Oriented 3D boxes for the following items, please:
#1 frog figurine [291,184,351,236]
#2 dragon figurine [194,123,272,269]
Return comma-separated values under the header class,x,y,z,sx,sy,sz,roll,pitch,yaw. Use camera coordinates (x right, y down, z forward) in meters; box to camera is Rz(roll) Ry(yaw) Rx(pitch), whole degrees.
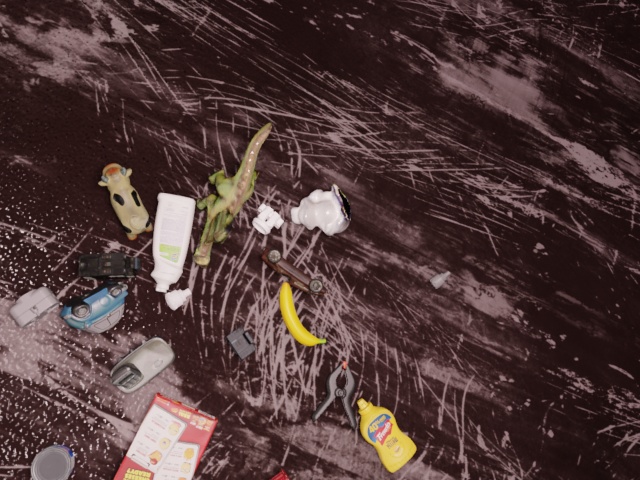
class,x,y,z,sx,sy,sz,roll,pitch,yaw
frog figurine,0.004,-0.074,1.461,0.158,0.124,0.137,-24,93,18
dragon figurine,-0.223,-0.088,1.296,0.121,0.403,0.249,21,33,-24
